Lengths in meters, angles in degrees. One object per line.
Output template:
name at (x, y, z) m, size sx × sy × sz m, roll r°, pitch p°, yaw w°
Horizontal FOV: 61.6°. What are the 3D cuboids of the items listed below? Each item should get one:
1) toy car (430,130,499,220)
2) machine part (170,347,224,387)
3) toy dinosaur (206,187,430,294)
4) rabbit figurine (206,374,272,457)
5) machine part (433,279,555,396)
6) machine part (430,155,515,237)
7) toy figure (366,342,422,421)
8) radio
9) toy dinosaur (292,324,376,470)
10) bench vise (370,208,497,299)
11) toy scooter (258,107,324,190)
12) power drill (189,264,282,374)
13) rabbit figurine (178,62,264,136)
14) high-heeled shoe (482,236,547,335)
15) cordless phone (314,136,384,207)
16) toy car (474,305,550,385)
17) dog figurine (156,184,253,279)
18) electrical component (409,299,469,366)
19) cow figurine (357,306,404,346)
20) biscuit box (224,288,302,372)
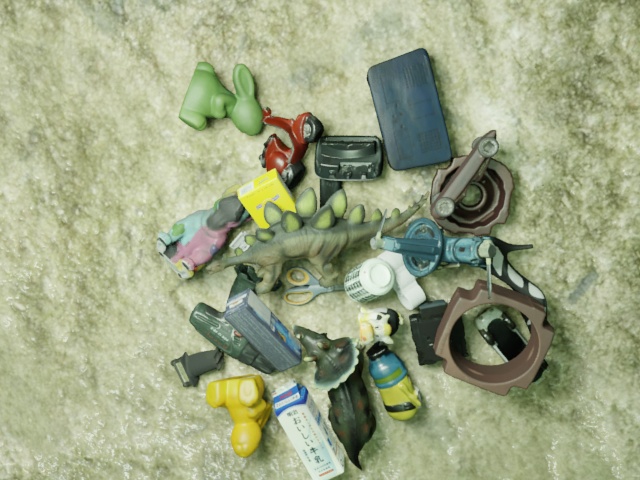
toy car at (0.286, -0.124, 1.050) m, size 0.053 × 0.089 × 0.202 m, roll 36°, pitch 102°, yaw 2°
machine part at (-0.282, 0.292, 1.250) m, size 0.139 × 0.039 × 0.084 m, roll -26°, pitch 88°, yaw 24°
toy dinosaur at (-0.002, -0.003, 1.102) m, size 0.472 × 0.105 × 0.198 m, roll -12°, pitch 127°, yaw -8°
rabbit figurine at (-0.174, 0.391, 1.202) m, size 0.122 × 0.162 × 0.173 m, roll -11°, pitch 76°, yaw 6°
machine part at (0.347, 0.195, 1.088) m, size 0.201 × 0.087 × 0.201 m, roll 20°, pitch 108°, yaw 6°
machine part at (0.314, -0.093, 1.126) m, size 0.179 × 0.056 × 0.179 m, roll 1°, pitch 100°, yaw 6°
toy figure at (0.160, 0.316, 1.197) m, size 0.089 × 0.082 × 0.180 m, roll -29°, pitch 100°, yaw 20°
radio at (0.181, -0.259, 1.103) m, size 0.131 × 0.073 × 0.229 m, roll -15°, pitch 96°, yaw 9°
toy dinosaur at (0.059, 0.355, 1.156) m, size 0.131 × 0.192 × 0.404 m, roll -15°, pitch 96°, yaw 10°
bench vise at (0.215, 0.018, 1.049) m, size 0.240 × 0.224 × 0.128 m, roll 7°, pitch 98°, yaw -28°
toy scooter at (-0.079, -0.202, 1.124) m, size 0.135 × 0.075 × 0.183 m, roll 35°, pitch 124°, yaw 11°
power drill at (-0.163, 0.171, 1.210) m, size 0.232 × 0.086 × 0.207 m, roll 28°, pitch 108°, yaw 0°
rabbit figurine at (-0.193, -0.288, 1.129) m, size 0.170 × 0.121 × 0.159 m, roll 21°, pitch 94°, yaw -17°
high-heeled shoe at (0.394, 0.110, 1.142) m, size 0.145 × 0.086 × 0.248 m, roll -9°, pitch 95°, yaw 11°
cordless phone at (0.061, -0.127, 1.142) m, size 0.147 × 0.089 × 0.184 m, roll 1°, pitch 111°, yaw 5°
toy car at (0.419, 0.233, 1.171) m, size 0.073 × 0.056 × 0.201 m, roll -40°, pitch 95°, yaw 4°
dog figurine at (-0.237, -0.024, 1.172) m, size 0.219 × 0.191 × 0.108 m, roll -41°, pitch 90°, yaw -24°
electrical component at (0.257, 0.199, 1.179) m, size 0.115 × 0.058 × 0.134 m, roll -14°, pitch 99°, yaw 5°
cow figurine at (0.129, 0.183, 1.132) m, size 0.098 × 0.167 × 0.068 m, roll -4°, pitch 94°, yaw 8°
biscuit box at (-0.115, 0.193, 1.126) m, size 0.063 × 0.059 × 0.202 m, roll -27°, pitch 121°, yaw 17°
